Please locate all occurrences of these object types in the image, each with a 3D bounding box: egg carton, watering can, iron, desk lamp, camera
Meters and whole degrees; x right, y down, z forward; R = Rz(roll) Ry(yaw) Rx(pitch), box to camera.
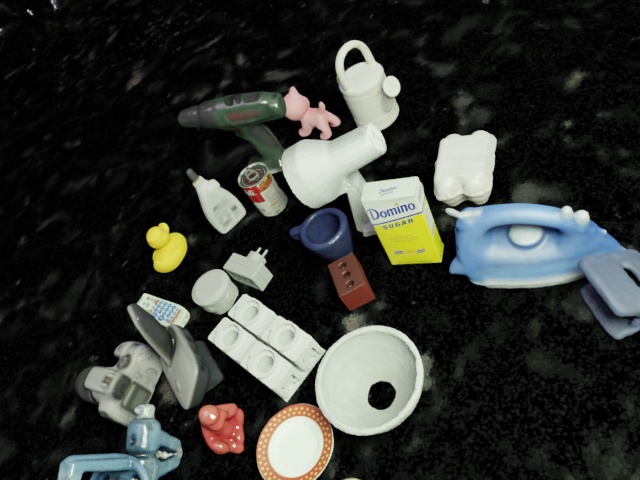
[{"bbox_3d":[0.263,-0.131,1.037,0.107,0.070,0.150,-3,53,26],"label":"egg carton"},{"bbox_3d":[0.097,-0.328,1.197,0.172,0.195,0.101,6,58,32],"label":"watering can"},{"bbox_3d":[0.317,-0.011,0.861,0.257,0.142,0.118,-3,54,26],"label":"iron"},{"bbox_3d":[0.063,-0.109,1.028,0.202,0.214,0.118,-13,50,19],"label":"desk lamp"},{"bbox_3d":[-0.383,0.255,1.059,0.136,0.101,0.143,3,56,30],"label":"camera"}]

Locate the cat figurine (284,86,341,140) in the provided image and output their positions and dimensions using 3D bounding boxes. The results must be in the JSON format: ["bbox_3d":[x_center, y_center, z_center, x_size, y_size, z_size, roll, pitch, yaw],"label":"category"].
[{"bbox_3d":[-0.033,-0.292,1.293,0.127,0.118,0.067,12,62,35],"label":"cat figurine"}]

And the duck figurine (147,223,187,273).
[{"bbox_3d":[-0.342,0.012,1.241,0.077,0.086,0.104,-7,52,24],"label":"duck figurine"}]

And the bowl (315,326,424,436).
[{"bbox_3d":[0.081,0.217,0.854,0.167,0.075,0.167,-15,49,18],"label":"bowl"}]

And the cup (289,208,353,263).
[{"bbox_3d":[0.010,0.004,1.049,0.117,0.095,0.092,-4,53,26],"label":"cup"}]

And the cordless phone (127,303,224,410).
[{"bbox_3d":[-0.262,0.195,0.983,0.094,0.186,0.147,-43,47,-8],"label":"cordless phone"}]

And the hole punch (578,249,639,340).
[{"bbox_3d":[0.419,0.062,0.783,0.101,0.091,0.108,-27,47,7],"label":"hole punch"}]

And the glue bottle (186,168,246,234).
[{"bbox_3d":[-0.226,-0.090,1.198,0.078,0.174,0.037,-45,47,-10],"label":"glue bottle"}]

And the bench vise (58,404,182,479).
[{"bbox_3d":[-0.315,0.347,0.866,0.121,0.220,0.207,-23,47,10],"label":"bench vise"}]

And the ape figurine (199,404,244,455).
[{"bbox_3d":[-0.162,0.294,0.914,0.075,0.092,0.078,21,67,38],"label":"ape figurine"}]

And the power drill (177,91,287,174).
[{"bbox_3d":[-0.164,-0.232,1.252,0.229,0.209,0.075,-16,49,17],"label":"power drill"}]
